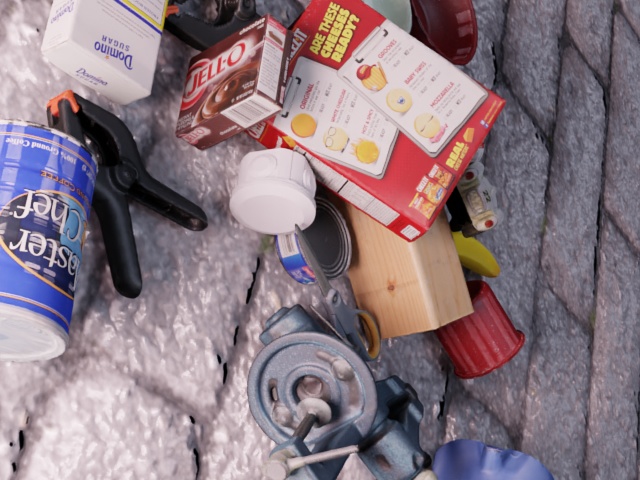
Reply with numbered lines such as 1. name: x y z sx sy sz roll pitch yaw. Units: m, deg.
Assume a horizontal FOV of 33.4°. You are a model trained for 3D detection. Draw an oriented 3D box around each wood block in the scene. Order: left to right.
1. wood block: 0.080 -0.006 1.136 0.090 0.091 0.206 -15 89 -53

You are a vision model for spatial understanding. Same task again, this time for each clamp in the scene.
1. clamp: -0.169 -0.039 0.868 0.171 0.039 0.120 49 37 -20
2. clamp: -0.077 -0.222 1.040 0.209 0.036 0.164 -27 116 -41

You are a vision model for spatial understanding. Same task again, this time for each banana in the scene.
1. banana: 0.155 0.019 1.269 0.197 0.037 0.069 -5 80 -54

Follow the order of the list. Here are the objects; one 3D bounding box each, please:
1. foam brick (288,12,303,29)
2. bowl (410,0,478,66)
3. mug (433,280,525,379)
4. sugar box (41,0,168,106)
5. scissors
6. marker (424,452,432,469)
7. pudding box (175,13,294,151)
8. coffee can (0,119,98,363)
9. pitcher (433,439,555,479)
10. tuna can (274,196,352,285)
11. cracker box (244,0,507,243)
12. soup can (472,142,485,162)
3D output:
1. foam brick: 0.012 -0.224 1.140 0.053 0.078 0.051 57 41 -21
2. bowl: 0.134 -0.288 1.342 0.161 0.055 0.162 23 60 -46
3. mug: 0.178 0.095 1.234 0.081 0.093 0.117 57 24 -14
4. sugar box: -0.177 -0.214 0.919 0.093 0.048 0.176 33 57 -42
5. scissors: 0.007 0.077 1.036 0.201 0.016 0.096 49 55 -46
6. marker: 0.081 0.244 1.103 0.120 0.020 0.020 -14 89 -54
7. pudding box: -0.078 -0.141 0.963 0.039 0.114 0.090 31 53 -39
8. coffee can: -0.215 0.002 0.738 0.102 0.103 0.140 30 54 -43
9. pitcher: 0.151 0.340 1.082 0.149 0.145 0.242 41 50 -19
10. tuna can: -0.007 0.001 1.067 0.086 0.034 0.086 23 59 -46
11. cracker box: 0.048 -0.123 1.041 0.213 0.072 0.164 33 72 -2
12. soup can: 0.146 -0.116 1.283 0.102 0.069 0.068 -2 79 -53
